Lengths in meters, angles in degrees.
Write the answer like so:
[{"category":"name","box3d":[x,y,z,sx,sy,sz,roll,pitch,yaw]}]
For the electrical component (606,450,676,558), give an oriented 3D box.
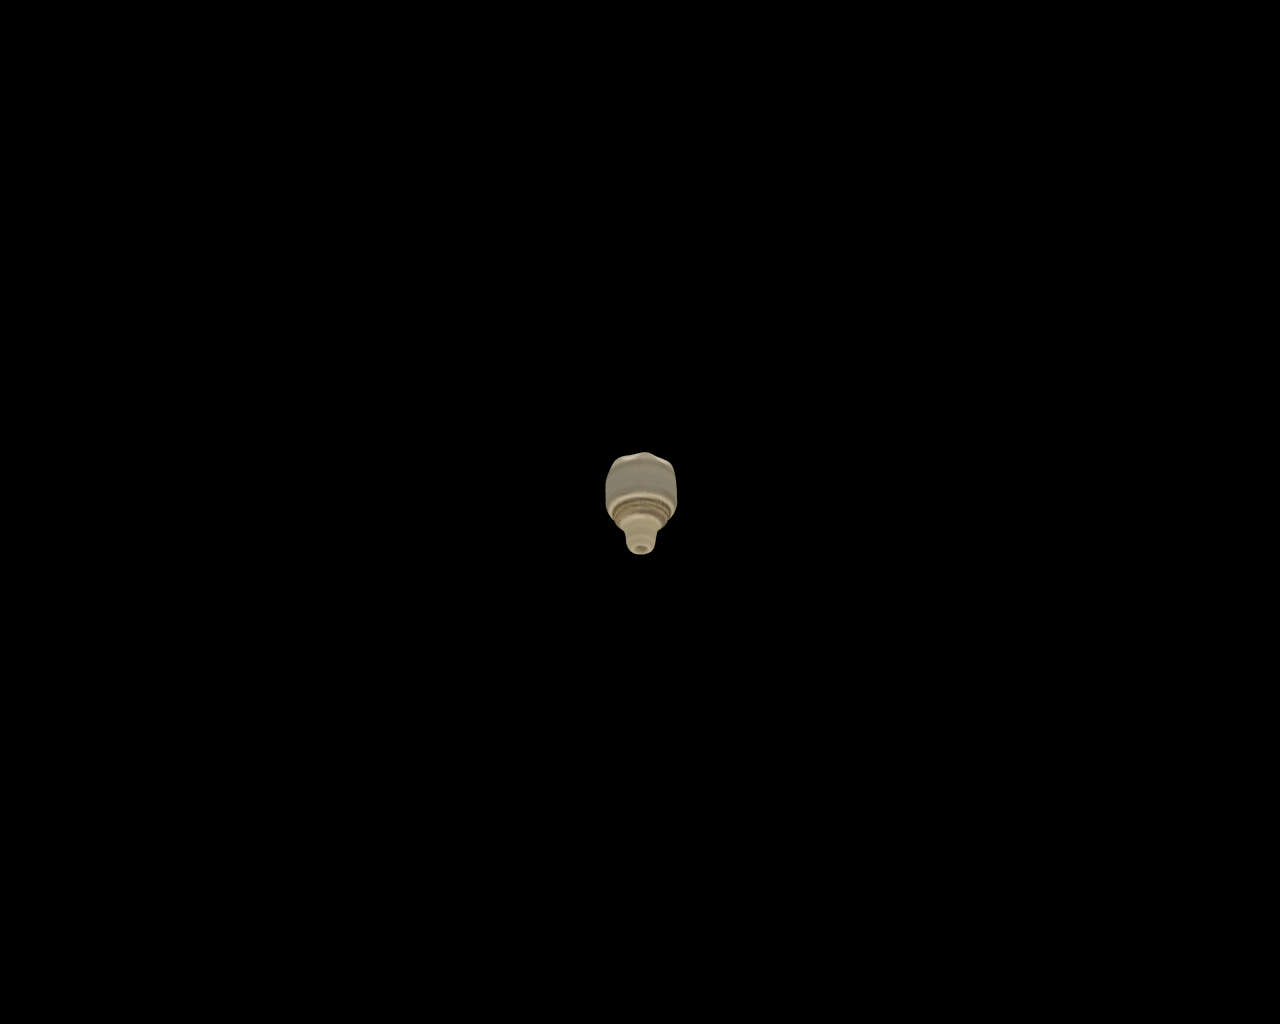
[{"category":"electrical component","box3d":[0.001,-0.003,0.650,0.043,0.062,0.043,0,-33,0]}]
